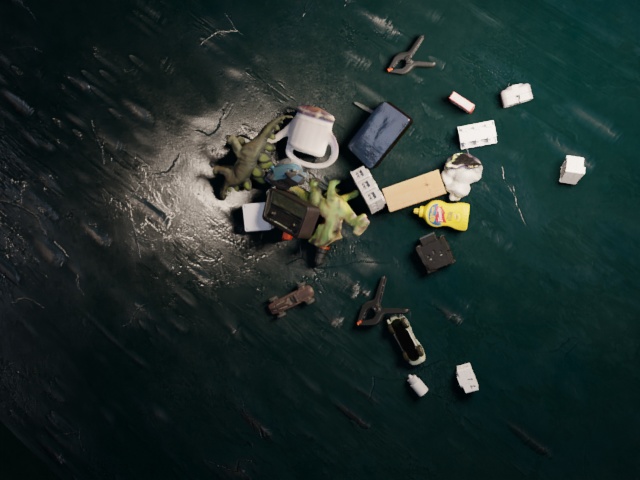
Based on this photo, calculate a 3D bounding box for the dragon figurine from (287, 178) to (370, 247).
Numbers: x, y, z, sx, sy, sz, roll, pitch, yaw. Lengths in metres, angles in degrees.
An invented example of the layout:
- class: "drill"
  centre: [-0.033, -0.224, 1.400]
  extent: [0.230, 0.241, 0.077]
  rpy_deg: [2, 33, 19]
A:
- class: "dragon figurine"
  centre: [0.006, -0.096, 1.900]
  extent: [0.410, 0.245, 0.121]
  rpy_deg: [4, -15, 31]

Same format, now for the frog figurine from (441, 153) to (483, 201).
- class: "frog figurine"
  centre: [0.497, -0.220, 1.811]
  extent: [0.137, 0.155, 0.126]
  rpy_deg: [-10, 43, -2]

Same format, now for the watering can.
- class: "watering can"
  centre: [-0.078, -0.401, 1.941]
  extent: [0.349, 0.222, 0.104]
  rpy_deg: [23, 13, 21]
